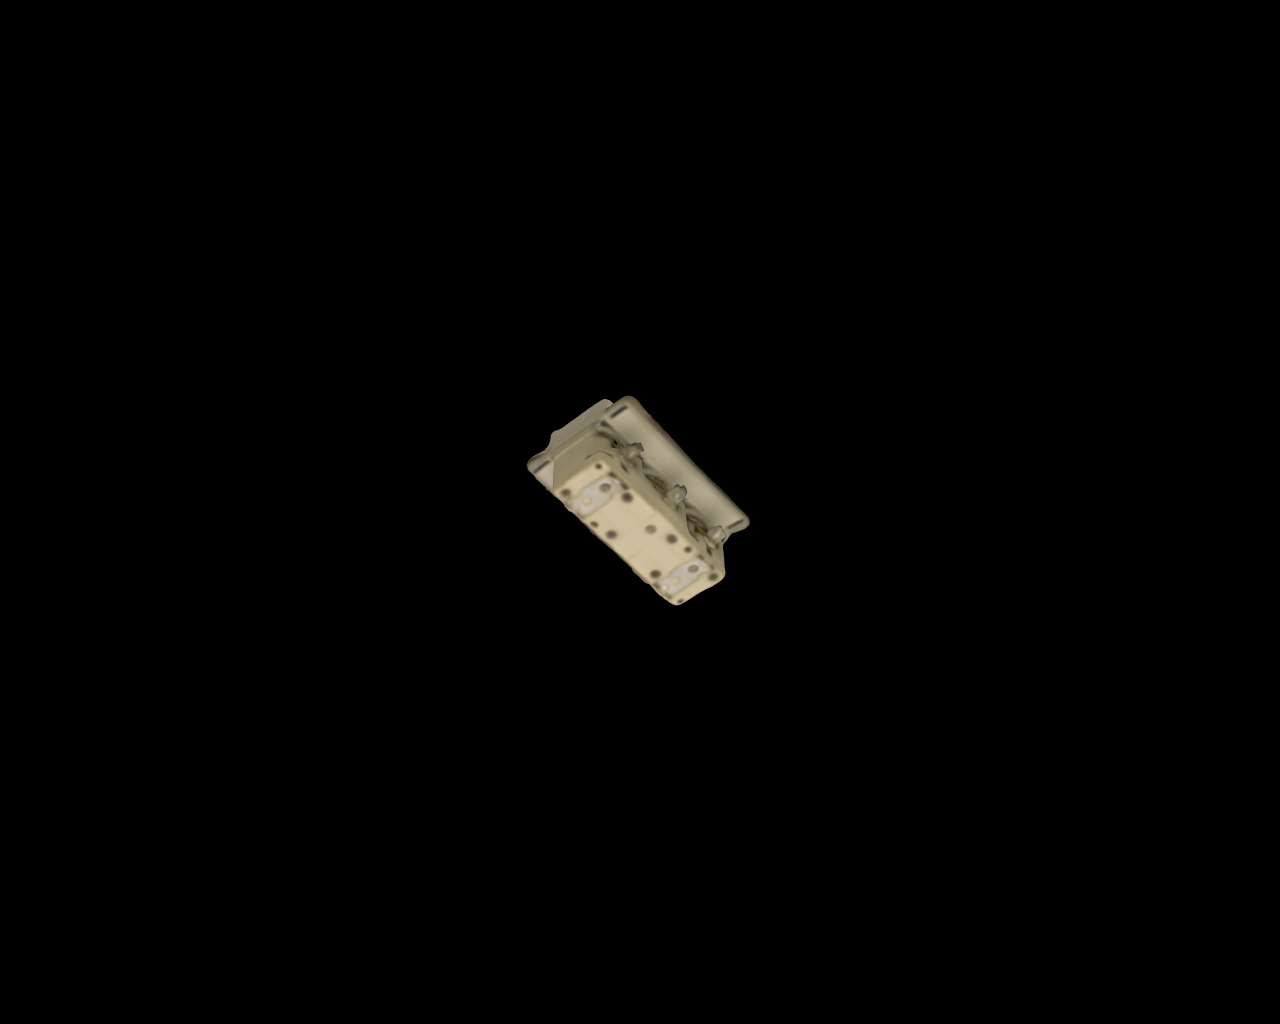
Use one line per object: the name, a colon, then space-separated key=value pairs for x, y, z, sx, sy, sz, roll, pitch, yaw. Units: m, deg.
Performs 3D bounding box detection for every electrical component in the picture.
electrical component: x=0.001 y=-0.003 z=0.650 sx=0.078 sy=0.121 sz=0.063 roll=-32 pitch=32 yaw=22
